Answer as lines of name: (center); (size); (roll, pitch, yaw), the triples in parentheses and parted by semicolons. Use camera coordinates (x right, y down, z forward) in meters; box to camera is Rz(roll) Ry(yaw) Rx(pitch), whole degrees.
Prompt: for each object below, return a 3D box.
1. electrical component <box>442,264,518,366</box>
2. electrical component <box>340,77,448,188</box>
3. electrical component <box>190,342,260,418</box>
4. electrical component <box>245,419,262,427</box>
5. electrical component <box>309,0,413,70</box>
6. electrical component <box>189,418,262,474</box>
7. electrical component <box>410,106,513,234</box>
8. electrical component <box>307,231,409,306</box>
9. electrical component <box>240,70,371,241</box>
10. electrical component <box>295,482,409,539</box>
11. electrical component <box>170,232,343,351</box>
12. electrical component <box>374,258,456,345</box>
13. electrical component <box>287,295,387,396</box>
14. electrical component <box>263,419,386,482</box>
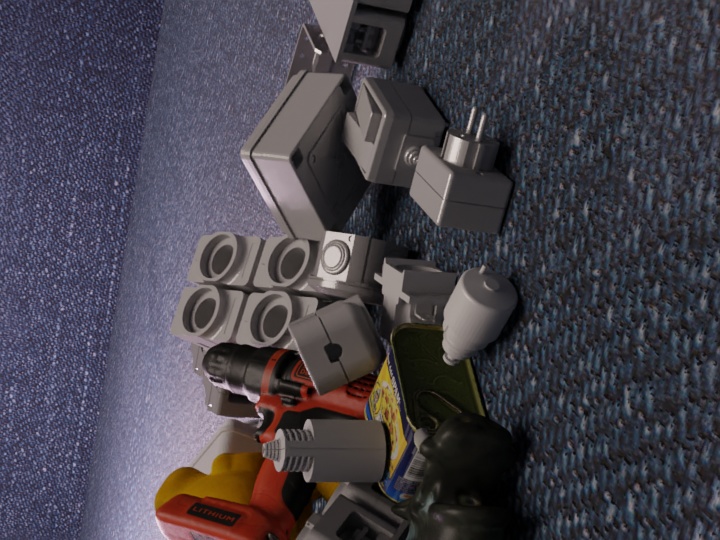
electrical component: (0.074, 0.034, 0.713); (0.040, 0.040, 0.078); (-102, 26, -44)
electrical component: (0.026, -0.109, 0.872); (0.096, 0.061, 0.061); (-113, 35, -56)
electrical component: (-0.115, 0.100, 1.145); (0.186, 0.105, 0.060); (-133, 52, -66)
electrical component: (-0.107, 0.196, 1.167); (0.057, 0.058, 0.078); (-143, 62, -66)
electrical component: (0.003, -0.275, 1.001); (0.186, 0.060, 0.105); (-109, 31, -52)
electrical component: (-0.126, 0.207, 1.077); (0.113, 0.078, 0.057); (-50, 24, 40)
electrical component: (0.074, -0.074, 0.742); (0.065, 0.047, 0.076); (-123, 43, -62)
electrical component: (0.000, 0.000, 0.885); (0.080, 0.080, 0.051); (-178, 100, -71)
electrical component: (-0.039, -0.098, 0.932); (0.108, 0.056, 0.108); (-60, -37, -30)
electrical component: (-0.019, 0.236, 0.803); (0.105, 0.060, 0.186); (-42, -23, -53)
electrical component: (-0.090, 0.025, 1.005); (0.186, 0.060, 0.105); (3, 71, 42)
electrical component: (0.041, 0.027, 0.812); (0.081, 0.042, 0.063); (-144, 59, -69)
electrical component: (-0.017, 0.056, 0.821); (0.095, 0.059, 0.053); (-173, 58, -84)
electrical component: (-0.027, 0.125, 0.744); (0.043, 0.081, 0.043); (-177, 90, -75)
